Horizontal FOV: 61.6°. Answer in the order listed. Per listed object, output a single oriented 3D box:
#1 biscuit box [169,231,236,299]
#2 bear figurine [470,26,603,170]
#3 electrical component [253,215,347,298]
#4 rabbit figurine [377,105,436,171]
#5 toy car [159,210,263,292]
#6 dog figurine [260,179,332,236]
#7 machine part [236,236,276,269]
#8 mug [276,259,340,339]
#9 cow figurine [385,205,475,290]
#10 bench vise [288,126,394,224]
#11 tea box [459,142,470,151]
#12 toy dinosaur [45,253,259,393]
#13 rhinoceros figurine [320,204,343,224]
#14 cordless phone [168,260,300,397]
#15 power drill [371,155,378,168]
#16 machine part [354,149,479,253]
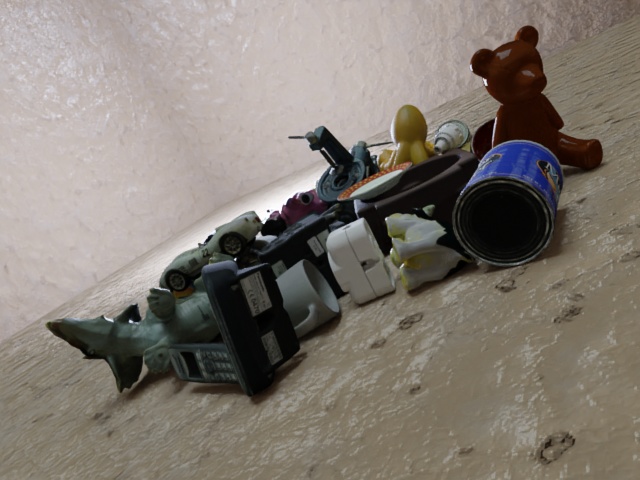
[{"bbox_3d":[-0.221,0.076,0.962,0.202,0.063,0.059,-53,6,12],"label":"biscuit box"},{"bbox_3d":[0.293,-0.180,0.736,0.120,0.195,0.132,-26,31,-10],"label":"bear figurine"},{"bbox_3d":[-0.009,0.032,0.753,0.134,0.114,0.058,-30,16,-13],"label":"electrical component"},{"bbox_3d":[0.165,-0.164,1.017,0.122,0.173,0.162,1,41,10],"label":"rabbit figurine"},{"bbox_3d":[-0.178,0.020,0.869,0.202,0.056,0.073,-31,8,17],"label":"toy car"},{"bbox_3d":[-0.043,-0.066,1.285,0.191,0.108,0.219,-36,12,-32],"label":"dog figurine"},{"bbox_3d":[-0.102,0.033,0.984,0.079,0.079,0.243,-27,2,3],"label":"machine part"},{"bbox_3d":[-0.038,0.093,0.672,0.107,0.080,0.110,-35,28,13],"label":"mug"},{"bbox_3d":[0.135,-0.003,0.684,0.098,0.068,0.167,-14,20,6],"label":"cow figurine"},{"bbox_3d":[0.050,-0.162,1.140,0.129,0.240,0.223,-1,57,41],"label":"bench vise"},{"bbox_3d":[0.320,-0.160,0.962,0.170,0.068,0.098,-29,10,0],"label":"tea box"},{"bbox_3d":[-0.181,0.108,0.817,0.405,0.131,0.192,-21,-5,-27],"label":"toy dinosaur"},{"bbox_3d":[-0.002,-0.003,0.989,0.112,0.073,0.190,-21,13,21],"label":"rhinoceros figurine"},{"bbox_3d":[-0.127,0.102,0.624,0.184,0.146,0.089,-13,10,41],"label":"cordless phone"},{"bbox_3d":[0.080,-0.150,1.432,0.232,0.086,0.207,-17,12,36],"label":"power drill"},{"bbox_3d":[0.161,-0.063,0.859,0.201,0.087,0.201,-24,12,8],"label":"machine part"}]
